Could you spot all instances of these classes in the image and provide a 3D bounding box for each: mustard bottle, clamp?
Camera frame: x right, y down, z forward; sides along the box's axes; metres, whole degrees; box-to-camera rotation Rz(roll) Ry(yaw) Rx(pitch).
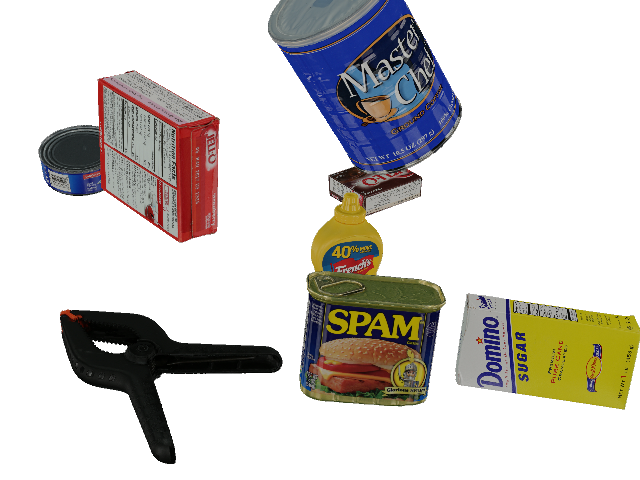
[{"bbox_3d":[0.035,0.028,1.414,0.096,0.192,0.058,-4,26,-16],"label":"mustard bottle"},{"bbox_3d":[-0.151,0.110,0.979,0.210,0.036,0.164,27,39,32],"label":"clamp"}]

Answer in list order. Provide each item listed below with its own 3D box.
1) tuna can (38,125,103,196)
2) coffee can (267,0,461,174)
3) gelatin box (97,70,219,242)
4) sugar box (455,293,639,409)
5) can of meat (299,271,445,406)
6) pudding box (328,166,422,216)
[{"bbox_3d":[-0.252,-0.084,1.126,0.086,0.034,0.086,0,40,0],"label":"tuna can"},{"bbox_3d":[0.037,-0.137,0.842,0.103,0.102,0.140,0,-42,40],"label":"coffee can"},{"bbox_3d":[-0.095,-0.050,0.622,0.030,0.073,0.089,-21,38,-37],"label":"gelatin box"},{"bbox_3d":[0.233,0.115,1.105,0.176,0.093,0.048,6,21,4],"label":"sugar box"},{"bbox_3d":[0.036,0.074,0.796,0.102,0.084,0.057,5,17,-4],"label":"can of meat"},{"bbox_3d":[0.082,-0.082,1.601,0.113,0.039,0.090,-22,35,-30],"label":"pudding box"}]
